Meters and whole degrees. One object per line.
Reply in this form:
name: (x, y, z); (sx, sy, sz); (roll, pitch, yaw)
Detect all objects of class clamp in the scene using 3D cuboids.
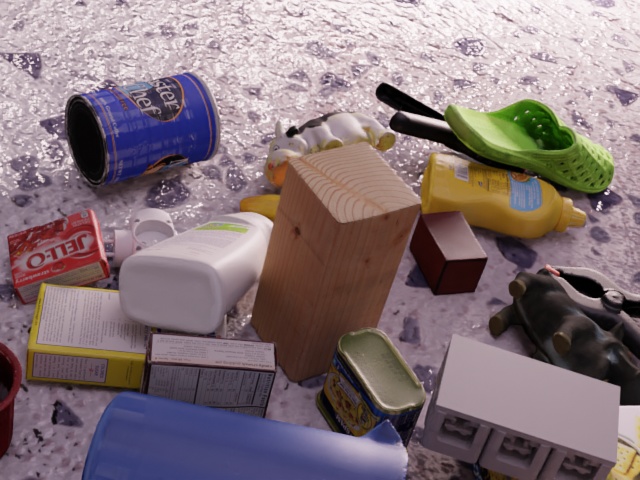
clamp: (0.315, 0.081, 1.148); (0.171, 0.039, 0.120); (19, 34, 11)
clamp: (0.163, -0.136, 1.324); (0.209, 0.036, 0.164); (19, 20, -18)

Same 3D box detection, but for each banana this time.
banana: (0.006, -0.004, 1.148); (0.198, 0.037, 0.069); (34, 43, 20)

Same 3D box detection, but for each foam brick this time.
foam brick: (0.138, 0.013, 1.159); (0.053, 0.051, 0.078); (-3, 44, -20)

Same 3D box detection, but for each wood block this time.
wood block: (0.009, 0.024, 0.988); (0.090, 0.206, 0.091); (-15, 50, -30)

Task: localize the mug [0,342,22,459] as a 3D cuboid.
mug: (-0.294, 0.143, 0.856); (0.093, 0.082, 0.117); (23, 41, 8)

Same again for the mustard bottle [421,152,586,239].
mustard bottle: (0.215, -0.045, 1.242); (0.191, 0.058, 0.096); (13, 35, -3)

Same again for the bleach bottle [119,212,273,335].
bleach bottle: (-0.093, 0.018, 1.027); (0.103, 0.068, 0.250); (8, 16, 17)

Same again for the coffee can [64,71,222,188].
coffee can: (-0.193, -0.122, 1.168); (0.140, 0.103, 0.103); (-18, 51, -32)

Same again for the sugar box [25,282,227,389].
sugar box: (-0.174, 0.091, 0.979); (0.176, 0.048, 0.093); (9, 38, -12)

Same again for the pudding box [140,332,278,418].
pudding box: (-0.098, 0.126, 0.929); (0.113, 0.090, 0.039); (5, 41, -12)

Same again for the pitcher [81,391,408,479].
pitcher: (-0.060, 0.208, 0.833); (0.243, 0.145, 0.149); (14, 28, 3)

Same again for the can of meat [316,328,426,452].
can of meat: (0.046, 0.142, 0.961); (0.057, 0.084, 0.102); (-13, 47, -28)

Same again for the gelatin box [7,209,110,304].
gelatin box: (-0.253, 0.015, 1.031); (0.089, 0.030, 0.073); (-18, 48, -5)
